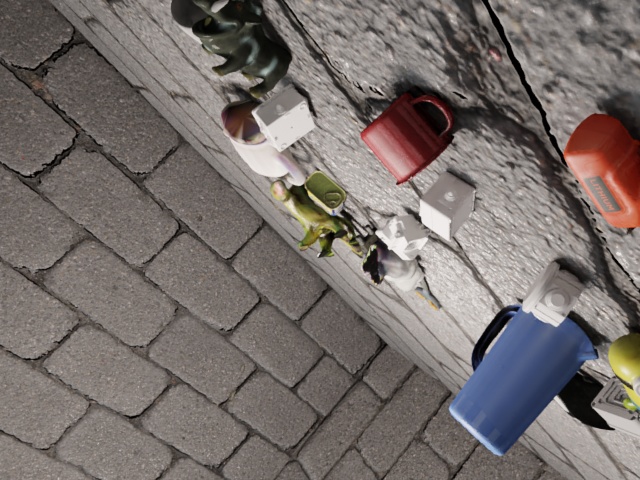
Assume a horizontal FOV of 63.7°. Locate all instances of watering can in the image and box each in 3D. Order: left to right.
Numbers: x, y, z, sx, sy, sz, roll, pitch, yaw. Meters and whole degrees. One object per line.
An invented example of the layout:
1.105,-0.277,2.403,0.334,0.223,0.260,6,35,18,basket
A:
-0.168,-0.246,1.238,0.352,0.105,0.220,37,169,32,watering can

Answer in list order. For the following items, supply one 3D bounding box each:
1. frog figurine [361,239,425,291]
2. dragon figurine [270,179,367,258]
0.194,0.062,1.250,0.159,0.123,0.137,7,175,-23,frog figurine
0.004,-0.070,1.396,0.407,0.121,0.247,21,-145,-55,dragon figurine
